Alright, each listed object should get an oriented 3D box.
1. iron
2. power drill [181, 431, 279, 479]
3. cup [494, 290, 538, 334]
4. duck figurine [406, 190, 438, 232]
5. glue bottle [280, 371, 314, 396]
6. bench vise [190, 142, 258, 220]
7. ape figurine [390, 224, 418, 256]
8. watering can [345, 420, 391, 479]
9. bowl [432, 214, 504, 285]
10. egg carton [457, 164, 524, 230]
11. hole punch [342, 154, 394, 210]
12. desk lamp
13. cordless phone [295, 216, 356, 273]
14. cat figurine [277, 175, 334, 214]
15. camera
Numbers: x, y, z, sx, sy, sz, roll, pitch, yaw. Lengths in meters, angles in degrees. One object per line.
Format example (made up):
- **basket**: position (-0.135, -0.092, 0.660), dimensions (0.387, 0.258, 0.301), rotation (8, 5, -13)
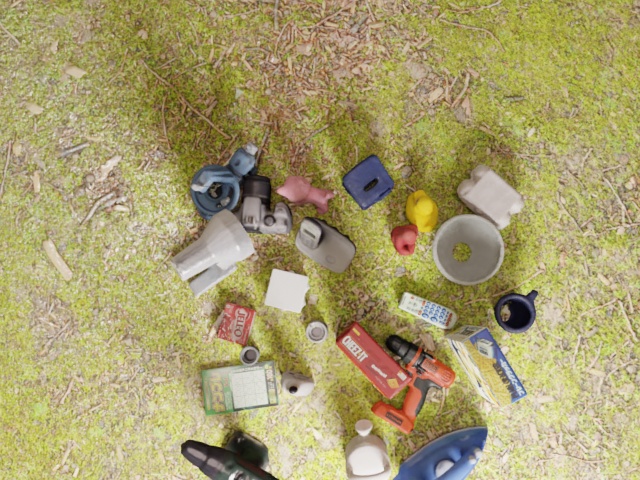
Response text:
- **iron**: position (0.285, 0.508, 1.269), dimensions (0.258, 0.141, 0.118), rotation (-38, 83, -3)
- **power drill**: position (-0.183, 0.488, 1.253), dimensions (0.229, 0.208, 0.076), rotation (28, 85, 5)
- **cup**: position (0.450, 0.160, 1.328), dimensions (0.091, 0.095, 0.118), rotation (44, 87, 6)
- **duck figurine**: position (0.247, -0.072, 1.367), dimensions (0.077, 0.086, 0.104), rotation (-17, 83, 0)
- **glue bottle**: position (-0.056, 0.328, 1.285), dimensions (0.078, 0.173, 0.037), rotation (18, 84, 4)
- **bench vise**: position (-0.233, -0.152, 1.324), dimensions (0.121, 0.220, 0.207), rotation (21, 84, 5)
- **ape figurine**: position (0.206, -0.006, 1.357), dimensions (0.076, 0.092, 0.078), rotation (42, 86, 6)
- **watering can**: position (0.101, 0.486, 1.251), dimensions (0.101, 0.194, 0.173), rotation (-28, 83, -1)
- **bowl**: position (0.344, 0.025, 1.358), dimensions (0.167, 0.075, 0.167), rotation (0, 83, 2)
- **egg carton**: position (0.407, -0.102, 1.373), dimensions (0.150, 0.069, 0.107), rotation (42, 86, 6)
- **hole punch**: position (0.118, -0.138, 1.376), dimensions (0.108, 0.091, 0.101), rotation (-38, 83, -3)
- **desk lamp**: position (-0.246, 0.034, 1.306), dimensions (0.203, 0.213, 0.118), rotation (-37, 83, -2)
- **cordless phone**: position (0.012, 0.005, 1.315), dimensions (0.147, 0.185, 0.094), rotation (30, 85, 5)
- **cat figurine**: position (-0.033, -0.115, 1.365), dimensions (0.127, 0.118, 0.067), rotation (16, 84, 4)
- **camera**: position (-0.139, -0.086, 1.373), dimensions (0.143, 0.101, 0.137), rotation (3, 83, 2)
